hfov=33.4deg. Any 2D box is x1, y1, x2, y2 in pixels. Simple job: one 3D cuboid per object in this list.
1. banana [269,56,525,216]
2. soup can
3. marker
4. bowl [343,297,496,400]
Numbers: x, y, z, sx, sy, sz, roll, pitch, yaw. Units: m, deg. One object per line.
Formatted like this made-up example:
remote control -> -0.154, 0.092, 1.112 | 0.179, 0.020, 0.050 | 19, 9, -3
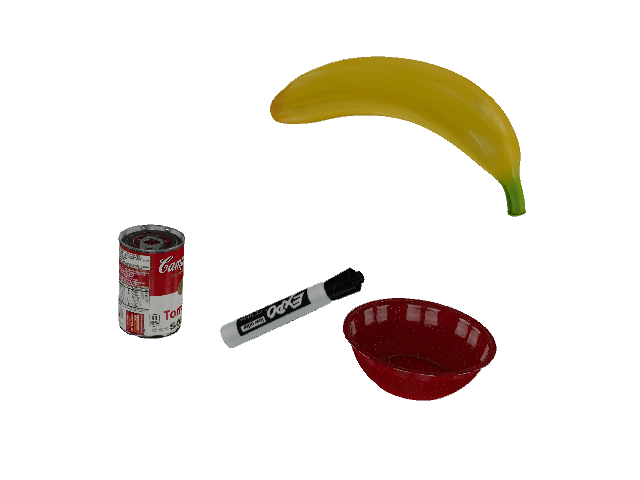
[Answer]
banana -> 0.048, -0.080, 0.665 | 0.198, 0.070, 0.037 | 26, 10, 33
soup can -> -0.177, 0.043, 1.115 | 0.068, 0.102, 0.068 | 4, 22, -2
marker -> -0.021, 0.050, 0.800 | 0.121, 0.020, 0.020 | -25, -9, 21
bowl -> 0.101, 0.121, 1.126 | 0.162, 0.055, 0.162 | 5, 24, -3
